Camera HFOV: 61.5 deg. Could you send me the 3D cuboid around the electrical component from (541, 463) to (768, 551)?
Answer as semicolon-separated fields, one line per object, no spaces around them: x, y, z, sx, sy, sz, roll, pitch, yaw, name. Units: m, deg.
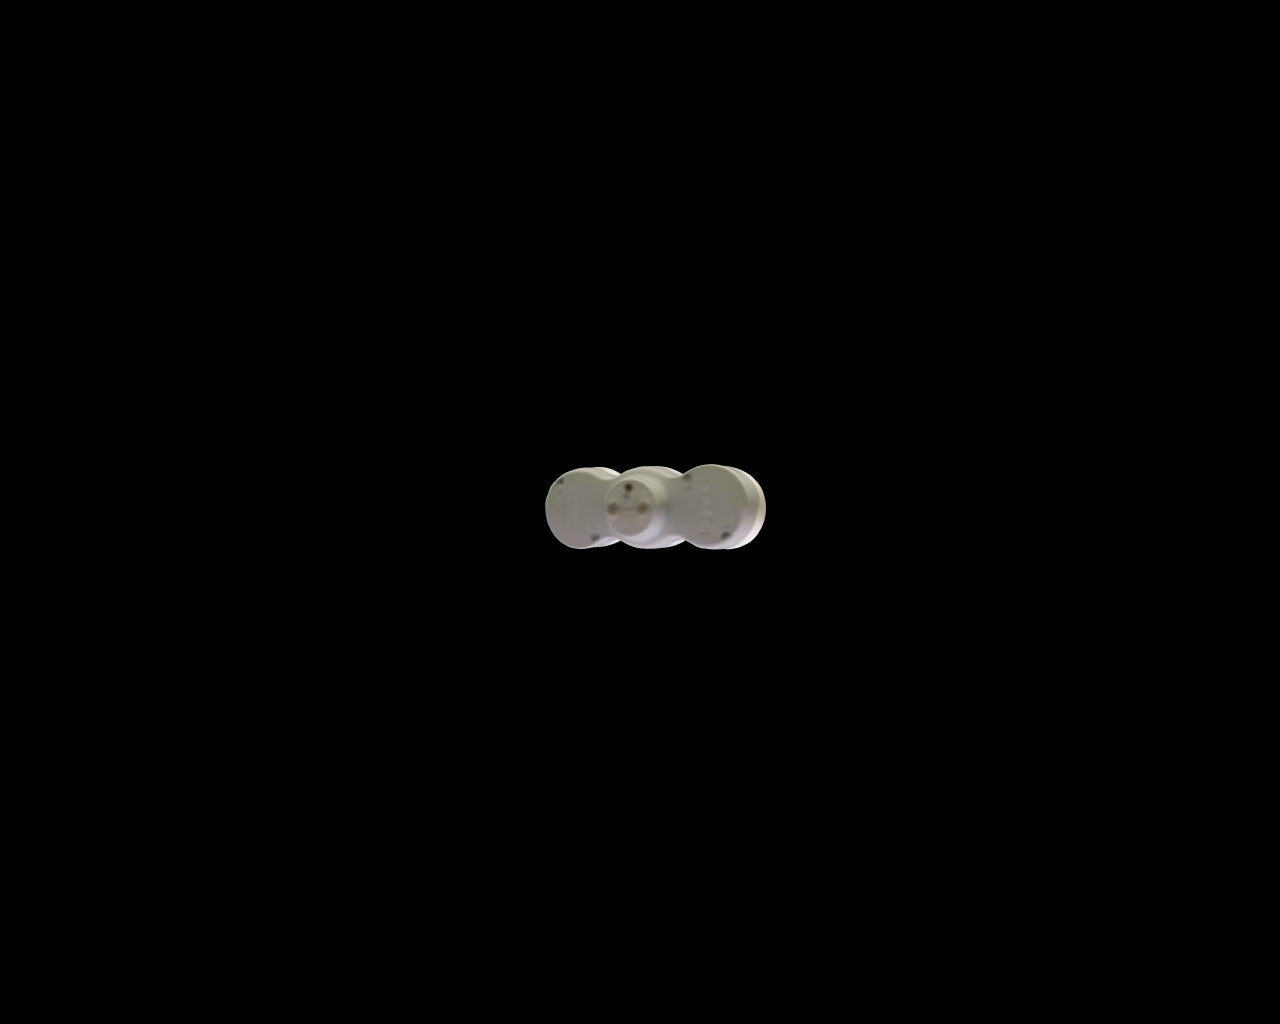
0.001;-0.003;0.650;0.138;0.052;0.074;0;0;25;electrical component
